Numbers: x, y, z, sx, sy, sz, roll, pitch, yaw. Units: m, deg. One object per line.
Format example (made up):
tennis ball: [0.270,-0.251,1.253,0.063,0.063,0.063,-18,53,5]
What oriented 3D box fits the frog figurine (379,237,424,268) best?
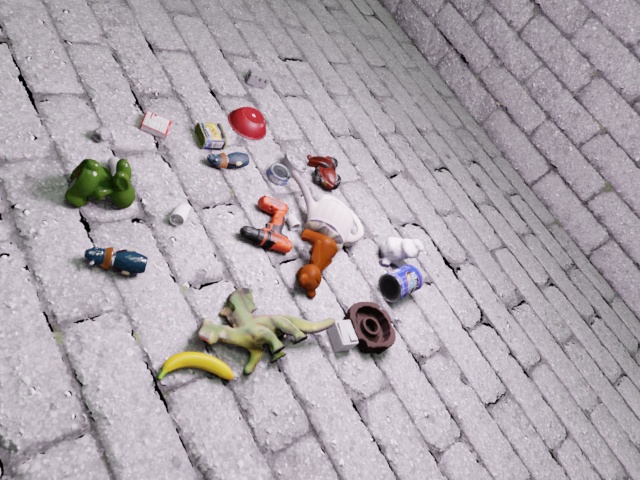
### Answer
frog figurine: [0.303,0.028,1.912,0.136,0.156,0.126,26,41,-17]

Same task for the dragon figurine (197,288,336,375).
dragon figurine: [-0.161,0.221,1.442,0.414,0.119,0.246,-18,59,-46]

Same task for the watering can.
watering can: [0.006,-0.092,1.831,0.346,0.102,0.229,36,41,-8]
